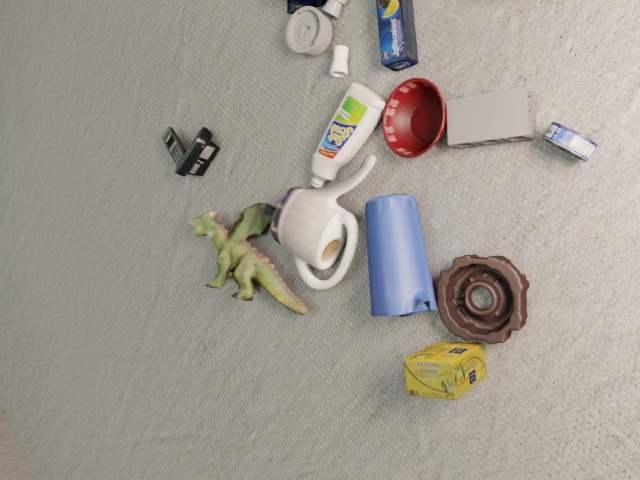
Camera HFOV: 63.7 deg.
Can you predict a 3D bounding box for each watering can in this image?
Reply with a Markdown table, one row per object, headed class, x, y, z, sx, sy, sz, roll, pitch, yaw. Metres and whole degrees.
| class | x | y | z | sx | sy | sz | roll | pitch | yaw |
| --- | --- | --- | --- | --- | --- | --- | --- | --- | --- |
| watering can | 0.004 | -0.059 | 1.168 | 0.226 | 0.104 | 0.342 | 30 | 113 | 32 |

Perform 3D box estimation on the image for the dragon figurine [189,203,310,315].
| class | x | y | z | sx | sy | sz | roll | pitch | yaw |
| --- | --- | --- | --- | --- | --- | --- | --- | --- | --- |
| dragon figurine | -0.173 | 0.023 | 1.310 | 0.412 | 0.121 | 0.243 | 14 | 89 | 26 |
